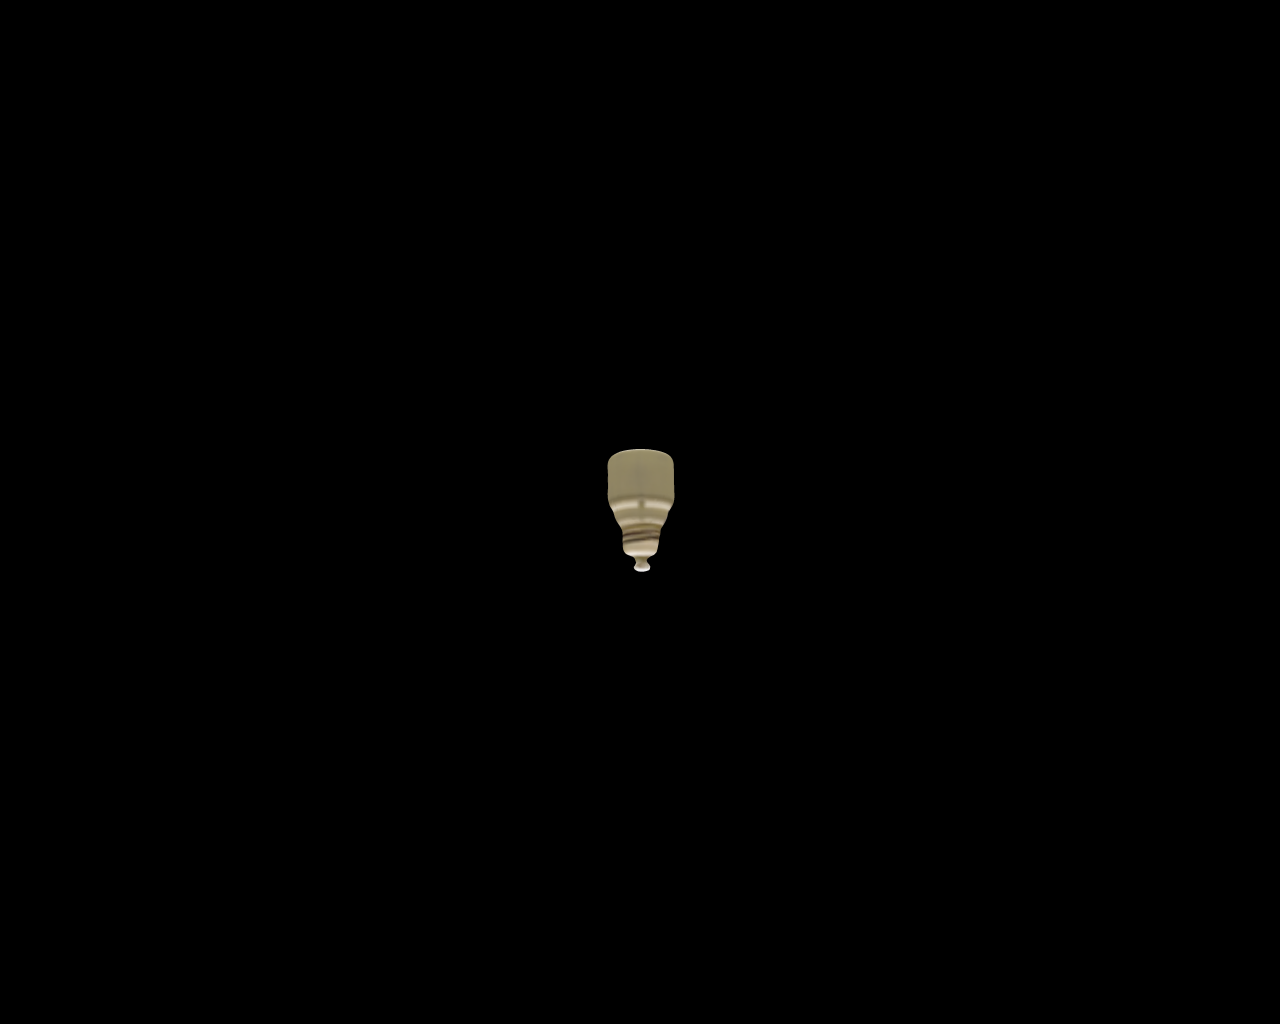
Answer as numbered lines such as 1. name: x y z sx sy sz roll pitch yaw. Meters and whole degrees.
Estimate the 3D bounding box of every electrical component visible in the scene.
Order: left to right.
1. electrical component: 0.001 -0.003 0.650 0.040 0.078 0.040 0 -12 0
